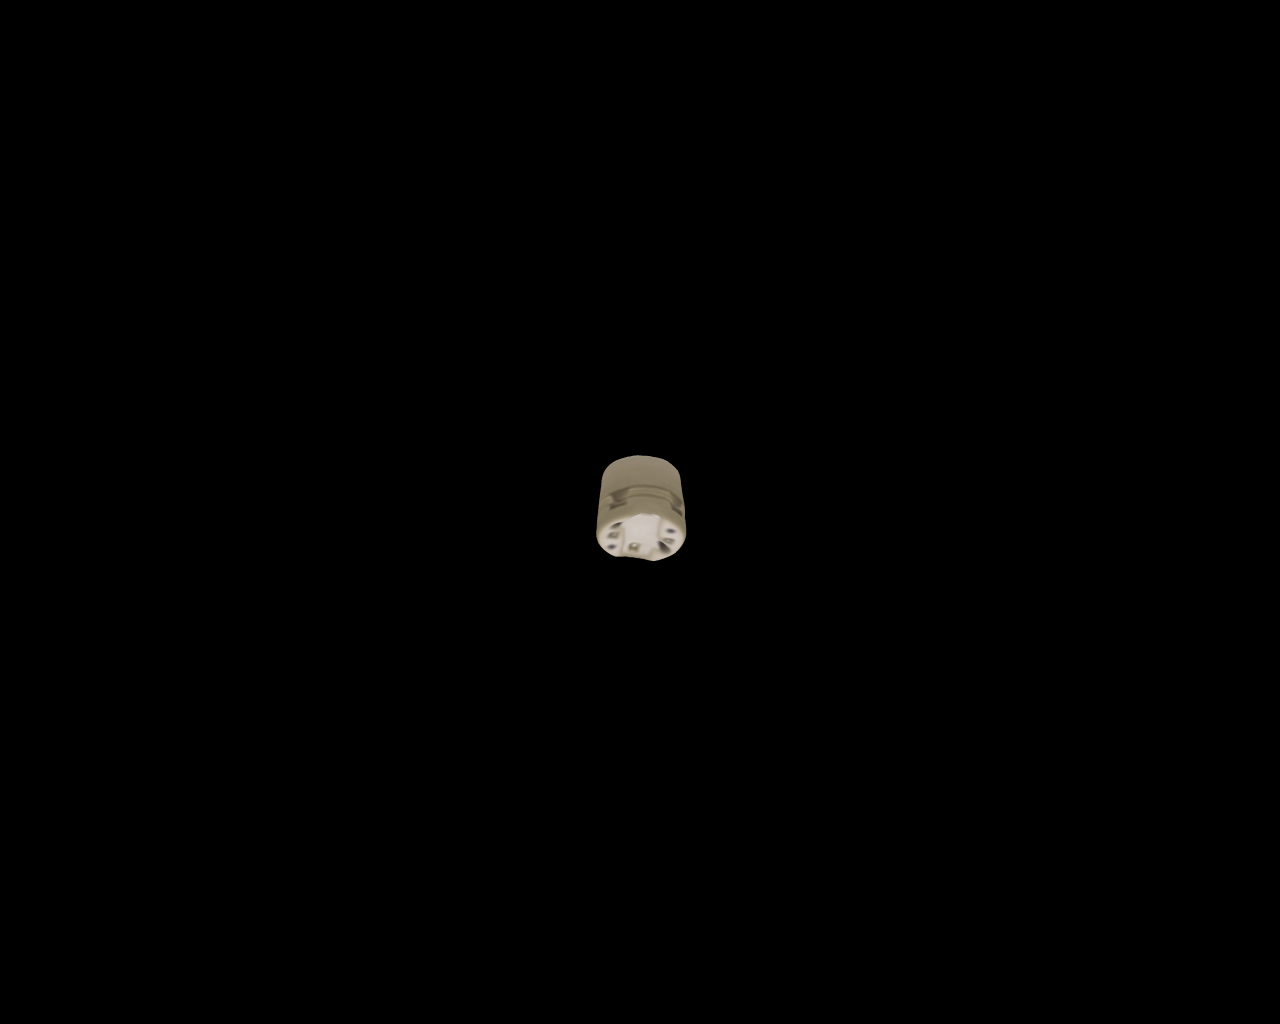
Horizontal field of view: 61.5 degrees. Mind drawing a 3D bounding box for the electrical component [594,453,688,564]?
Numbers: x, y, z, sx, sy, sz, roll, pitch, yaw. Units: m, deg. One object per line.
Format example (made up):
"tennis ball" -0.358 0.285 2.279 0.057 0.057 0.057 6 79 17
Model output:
"electrical component" 0.001 -0.003 0.650 0.055 0.047 0.055 0 -34 0
